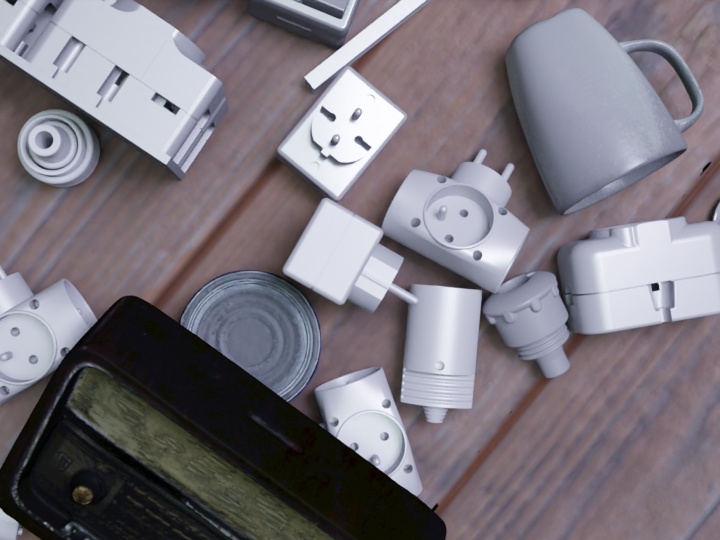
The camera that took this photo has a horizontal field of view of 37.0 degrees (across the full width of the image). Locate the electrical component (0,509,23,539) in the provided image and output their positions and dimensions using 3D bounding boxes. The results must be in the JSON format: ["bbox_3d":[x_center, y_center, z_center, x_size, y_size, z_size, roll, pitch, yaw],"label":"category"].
[{"bbox_3d":[-0.224,0.135,0.622,0.065,0.044,0.044,15,89,-10],"label":"electrical component"}]

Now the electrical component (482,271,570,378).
[{"bbox_3d":[0.106,0.035,0.648,0.048,0.048,0.062,-29,102,-4],"label":"electrical component"}]

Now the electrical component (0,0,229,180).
[{"bbox_3d":[-0.163,-0.130,0.591,0.186,0.105,0.060,34,87,-5],"label":"electrical component"}]

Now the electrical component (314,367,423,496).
[{"bbox_3d":[-0.012,0.106,0.637,0.079,0.044,0.077,-19,92,-4],"label":"electrical component"}]

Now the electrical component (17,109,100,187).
[{"bbox_3d":[-0.174,-0.070,0.613,0.043,0.062,0.043,0,90,-5],"label":"electrical component"}]

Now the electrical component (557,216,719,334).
[{"bbox_3d":[0.171,0.001,0.648,0.095,0.054,0.059,-9,91,-5],"label":"electrical component"}]

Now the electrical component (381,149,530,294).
[{"bbox_3d":[0.065,-0.037,0.640,0.077,0.044,0.079,28,69,8],"label":"electrical component"}]

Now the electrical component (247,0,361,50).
[{"bbox_3d":[-0.021,-0.187,0.625,0.062,0.061,0.096,21,89,-5],"label":"electrical component"}]

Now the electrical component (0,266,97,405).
[{"bbox_3d":[-0.202,0.028,0.620,0.077,0.044,0.079,-32,93,-4],"label":"electrical component"}]

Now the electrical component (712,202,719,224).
[{"bbox_3d":[0.249,-0.026,0.653,0.058,0.057,0.078,27,88,-5],"label":"electrical component"}]

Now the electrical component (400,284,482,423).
[{"bbox_3d":[0.048,0.050,0.642,0.043,0.043,0.081,5,90,-5],"label":"electrical component"}]

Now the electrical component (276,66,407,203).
[{"bbox_3d":[-0.010,-0.079,0.619,0.047,0.077,0.065,40,87,-4],"label":"electrical component"}]

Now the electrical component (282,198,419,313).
[{"bbox_3d":[0.000,0.000,0.616,0.076,0.083,0.047,30,88,-2],"label":"electrical component"}]
